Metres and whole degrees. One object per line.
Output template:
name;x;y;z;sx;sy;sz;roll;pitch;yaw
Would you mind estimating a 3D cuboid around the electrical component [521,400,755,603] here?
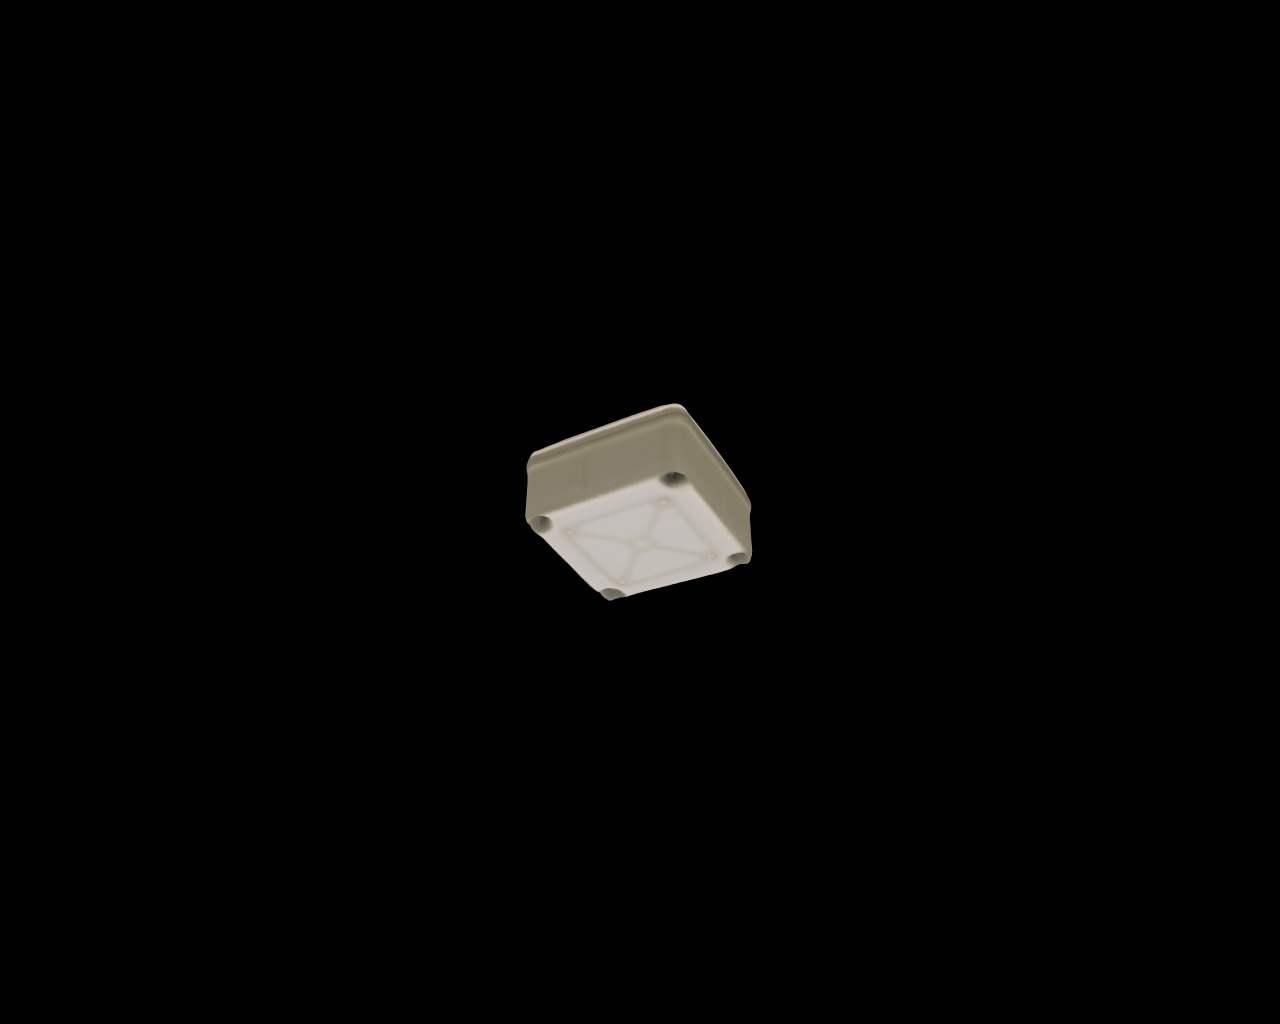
electrical component;0.001;-0.003;0.650;0.108;0.056;0.108;-17;-40;22
